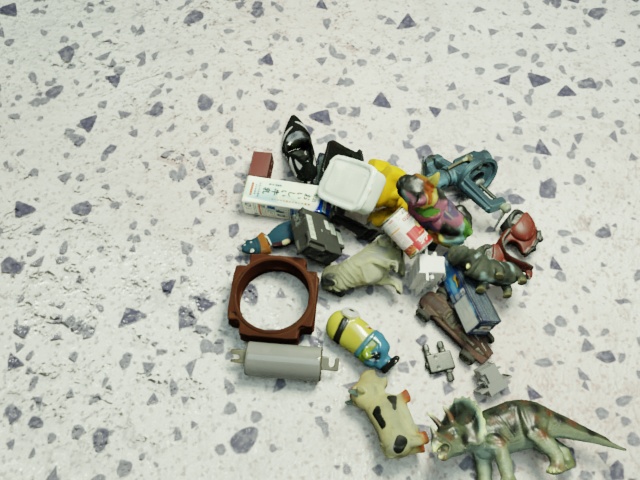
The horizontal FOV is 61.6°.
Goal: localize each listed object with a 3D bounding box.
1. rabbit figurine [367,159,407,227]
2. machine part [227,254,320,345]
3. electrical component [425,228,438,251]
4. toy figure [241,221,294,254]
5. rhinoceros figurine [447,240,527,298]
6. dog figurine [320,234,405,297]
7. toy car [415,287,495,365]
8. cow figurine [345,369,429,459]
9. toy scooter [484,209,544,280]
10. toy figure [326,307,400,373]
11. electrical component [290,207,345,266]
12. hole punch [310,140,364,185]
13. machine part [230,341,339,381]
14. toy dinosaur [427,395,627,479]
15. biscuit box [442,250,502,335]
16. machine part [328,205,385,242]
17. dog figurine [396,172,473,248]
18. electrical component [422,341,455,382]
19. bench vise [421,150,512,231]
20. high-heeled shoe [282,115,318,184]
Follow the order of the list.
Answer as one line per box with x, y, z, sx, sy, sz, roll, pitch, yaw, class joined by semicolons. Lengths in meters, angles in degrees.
0.182;-0.099;1.327;0.122;0.173;0.162;22;93;52;rabbit figurine
-0.106;0.137;1.250;0.201;0.087;0.201;5;67;3;machine part
0.277;-0.016;1.334;0.119;0.047;0.075;6;67;3;electrical component
-0.119;0.001;1.326;0.154;0.064;0.057;-24;106;-5;toy figure
0.376;0.061;1.212;0.190;0.073;0.112;18;43;-20;rhinoceros figurine
0.102;0.052;1.289;0.191;0.121;0.172;-2;30;18;dog figurine
0.313;0.197;1.238;0.089;0.053;0.202;-38;70;-19;toy car
0.134;0.366;1.142;0.127;0.085;0.195;-11;53;-17;cow figurine
0.480;0.020;1.303;0.135;0.075;0.184;39;75;16;toy scooter
0.093;0.227;1.210;0.089;0.082;0.180;-40;73;-19;toy figure
-0.003;-0.004;1.290;0.058;0.134;0.115;-36;48;33;electrical component
0.043;-0.180;1.401;0.116;0.092;0.142;24;62;-21;hole punch
-0.080;0.270;1.195;0.243;0.079;0.079;5;66;2;machine part
0.407;0.398;1.117;0.405;0.131;0.192;-10;67;-11;toy dinosaur
0.336;0.117;1.233;0.063;0.059;0.203;6;47;-26;biscuit box
0.083;-0.037;1.311;0.139;0.084;0.039;27;69;-12;machine part
0.261;-0.073;1.212;0.192;0.219;0.108;35;86;16;dog figurine
0.270;0.277;1.217;0.063;0.021;0.094;-13;67;-5;electrical component
0.371;-0.138;1.341;0.224;0.128;0.241;-17;49;-24;bench vise
-0.055;-0.252;1.391;0.086;0.145;0.249;-12;68;-6;high-heeled shoe
